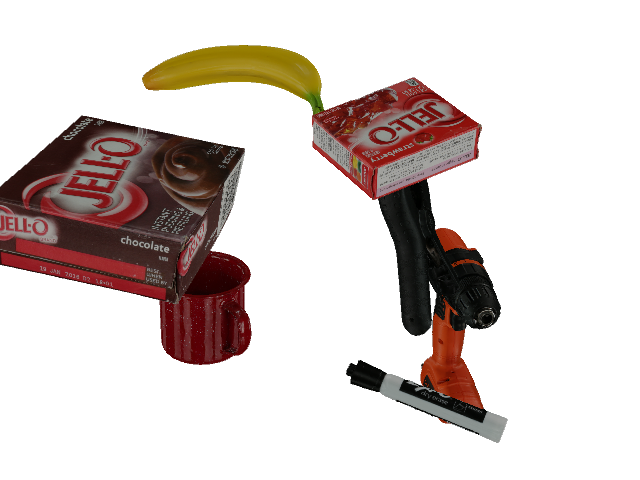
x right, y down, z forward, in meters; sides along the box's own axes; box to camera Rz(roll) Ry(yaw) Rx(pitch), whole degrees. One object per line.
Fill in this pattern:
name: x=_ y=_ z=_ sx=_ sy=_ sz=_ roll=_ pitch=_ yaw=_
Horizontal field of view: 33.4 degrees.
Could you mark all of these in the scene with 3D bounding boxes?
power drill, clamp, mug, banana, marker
power drill: x=0.150 y=0.100 z=1.148 sx=0.057 sy=0.188 sz=0.184 roll=-2 pitch=25 yaw=-6
clamp: x=0.078 y=-0.005 z=0.923 sx=0.039 sy=0.171 sz=0.120 roll=-15 pitch=18 yaw=19
mug: x=-0.106 y=0.071 z=1.029 sx=0.093 sy=0.081 sz=0.117 roll=-22 pitch=36 yaw=-39
banana: x=-0.079 y=-0.167 z=1.058 sx=0.198 sy=0.037 sz=0.069 roll=10 pitch=44 yaw=20
marker: x=0.076 y=0.116 z=0.775 sx=0.121 sy=0.020 sz=0.020 roll=21 pitch=5 yaw=13

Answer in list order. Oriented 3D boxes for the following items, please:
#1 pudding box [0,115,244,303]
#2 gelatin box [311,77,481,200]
pudding box: x=-0.093 y=-0.018 z=0.508 sx=0.090 sy=0.039 sz=0.113 roll=13 pitch=25 yaw=5
gelatin box: x=0.050 y=-0.070 z=0.708 sx=0.089 sy=0.030 sz=0.073 roll=-23 pitch=45 yaw=-24
